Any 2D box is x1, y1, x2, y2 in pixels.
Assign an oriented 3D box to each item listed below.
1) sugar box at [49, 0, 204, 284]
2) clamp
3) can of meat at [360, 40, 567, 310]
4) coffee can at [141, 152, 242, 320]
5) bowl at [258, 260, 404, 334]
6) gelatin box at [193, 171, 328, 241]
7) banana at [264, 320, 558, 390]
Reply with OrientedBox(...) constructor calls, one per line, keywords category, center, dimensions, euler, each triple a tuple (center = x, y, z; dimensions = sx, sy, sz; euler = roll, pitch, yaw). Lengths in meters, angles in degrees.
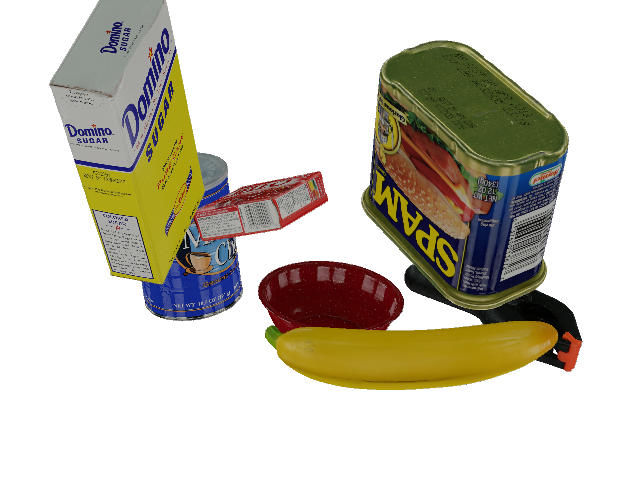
OrientedBox(category="sugar box", center=(-0.117, -0.062, 0.685), dimensions=(0.048, 0.093, 0.176), euler=(11, -37, 10))
OrientedBox(category="clamp", center=(0.171, 0.053, 0.942), dimensions=(0.120, 0.039, 0.172), euler=(-25, 44, -33))
OrientedBox(category="can of meat", center=(0.066, -0.033, 0.500), dimensions=(0.057, 0.084, 0.102), euler=(-21, 48, -23))
OrientedBox(category="coffee can", center=(-0.136, -0.005, 1.073), dimensions=(0.103, 0.140, 0.103), euler=(-4, 26, 2))
OrientedBox(category="bowl", center=(0.010, 0.082, 1.186), dimensions=(0.162, 0.055, 0.162), euler=(4, 26, -2))
OrientedBox(category="gelatin box", center=(-0.050, -0.029, 0.884), dimensions=(0.089, 0.030, 0.073), euler=(-8, 15, 36))
OrientedBox(category="banana", center=(0.055, 0.070, 0.693), dimensions=(0.198, 0.037, 0.069), euler=(1, 28, 8))
